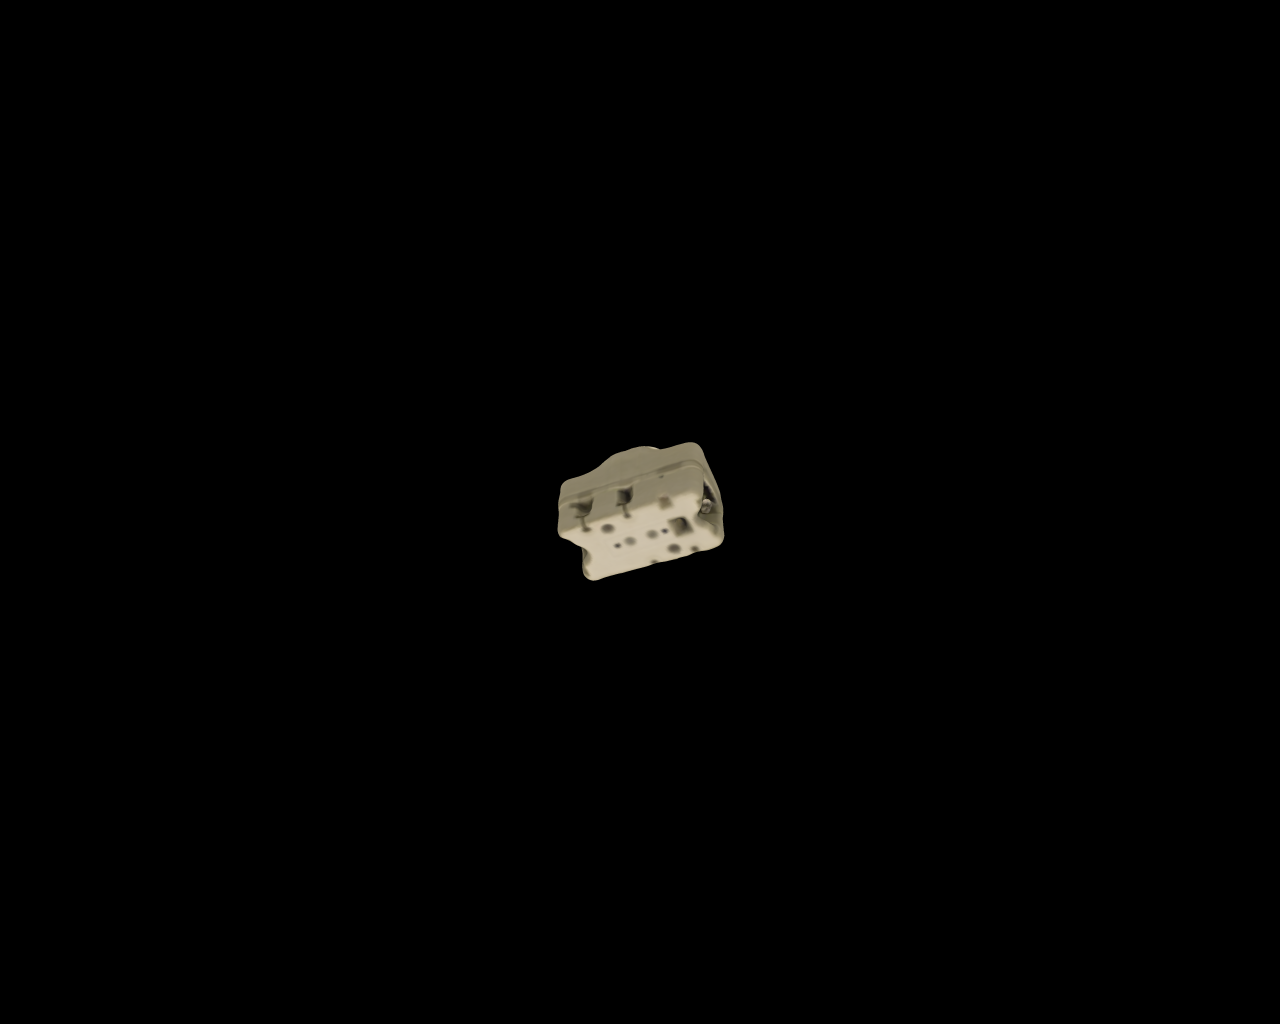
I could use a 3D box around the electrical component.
[{"bbox_3d":[0.001,-0.003,0.650,0.089,0.050,0.056,-17,39,14],"label":"electrical component"}]
